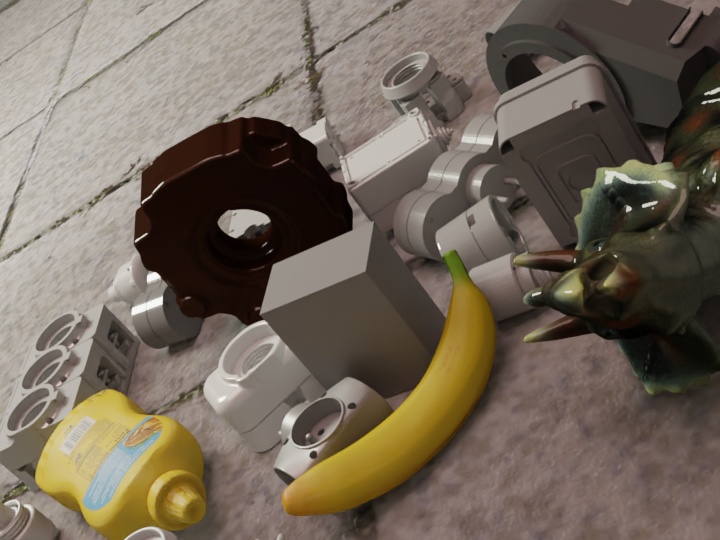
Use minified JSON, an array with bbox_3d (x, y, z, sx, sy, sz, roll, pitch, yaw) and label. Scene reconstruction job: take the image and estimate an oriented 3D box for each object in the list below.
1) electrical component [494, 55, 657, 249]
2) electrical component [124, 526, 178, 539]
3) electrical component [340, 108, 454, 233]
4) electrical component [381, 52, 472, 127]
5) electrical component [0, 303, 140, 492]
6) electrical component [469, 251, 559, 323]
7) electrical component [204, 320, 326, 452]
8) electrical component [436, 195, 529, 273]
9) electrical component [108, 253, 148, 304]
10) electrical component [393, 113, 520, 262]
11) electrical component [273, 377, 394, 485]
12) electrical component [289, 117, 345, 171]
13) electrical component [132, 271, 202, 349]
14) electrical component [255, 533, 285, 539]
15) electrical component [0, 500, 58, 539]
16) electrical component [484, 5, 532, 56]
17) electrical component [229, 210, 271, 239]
[{"bbox_3d":[0.147,-0.076,0.717,0.078,0.113,0.057,-24,36,23],"label":"electrical component"},{"bbox_3d":[-0.128,0.202,0.688,0.078,0.057,0.058,-43,31,-9],"label":"electrical component"},{"bbox_3d":[0.041,-0.083,0.889,0.096,0.061,0.061,-32,31,11],"label":"electrical component"},{"bbox_3d":[0.055,-0.161,0.983,0.078,0.057,0.058,-40,30,-3],"label":"electrical component"},{"bbox_3d":[-0.260,0.107,0.951,0.089,0.061,0.150,-27,32,18],"label":"electrical component"},{"bbox_3d":[0.109,0.007,0.716,0.078,0.040,0.040,-23,34,25],"label":"electrical component"},{"bbox_3d":[-0.064,0.076,0.787,0.095,0.059,0.054,-43,31,-8],"label":"electrical component"},{"bbox_3d":[0.086,-0.018,0.761,0.047,0.055,0.055,-31,31,20],"label":"electrical component"},{"bbox_3d":[-0.222,0.013,1.056,0.062,0.048,0.048,-26,32,33],"label":"electrical component"},{"bbox_3d":[0.093,-0.063,0.815,0.138,0.052,0.074,-49,32,-18],"label":"electrical component"},{"bbox_3d":[-0.027,0.110,0.717,0.077,0.044,0.079,-50,32,-20],"label":"electrical component"},{"bbox_3d":[-0.049,-0.113,1.044,0.064,0.042,0.081,-27,33,16],"label":"electrical component"},{"bbox_3d":[-0.150,0.006,0.979,0.074,0.052,0.138,-20,35,29],"label":"electrical component"},{"bbox_3d":[-0.063,0.193,0.645,0.077,0.043,0.079,-19,35,29],"label":"electrical component"},{"bbox_3d":[-0.269,0.200,0.835,0.043,0.062,0.043,-27,32,19],"label":"electrical component"},{"bbox_3d":[0.157,-0.225,0.976,0.081,0.043,0.043,-42,30,-7],"label":"electrical component"},{"bbox_3d":[-0.079,-0.039,0.962,0.050,0.055,0.089,-27,32,18],"label":"electrical component"}]
